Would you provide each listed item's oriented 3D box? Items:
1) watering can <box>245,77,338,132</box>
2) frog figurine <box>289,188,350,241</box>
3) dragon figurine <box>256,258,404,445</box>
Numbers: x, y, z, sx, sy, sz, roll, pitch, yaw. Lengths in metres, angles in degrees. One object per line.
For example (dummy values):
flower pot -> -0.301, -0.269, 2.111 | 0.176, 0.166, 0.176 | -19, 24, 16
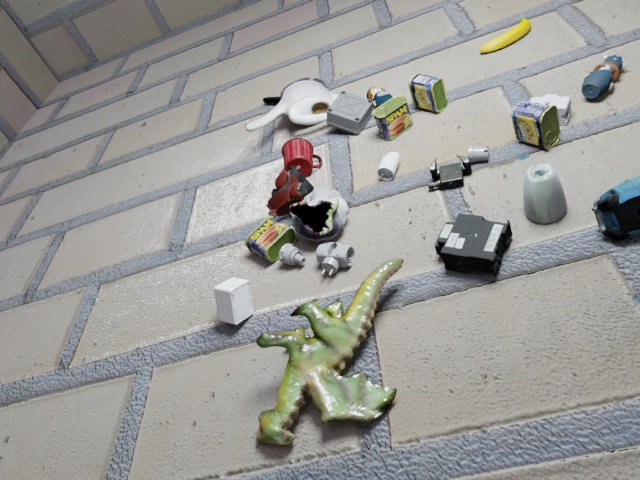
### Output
watering can -> -0.077, -0.428, 1.642 | 0.348, 0.101, 0.229 | -11, 40, -9
frog figurine -> 0.004, -0.063, 1.250 | 0.137, 0.122, 0.160 | -28, 2, 12
dragon figurine -> 0.043, 0.215, 0.928 | 0.411, 0.120, 0.247 | -34, 57, -6
